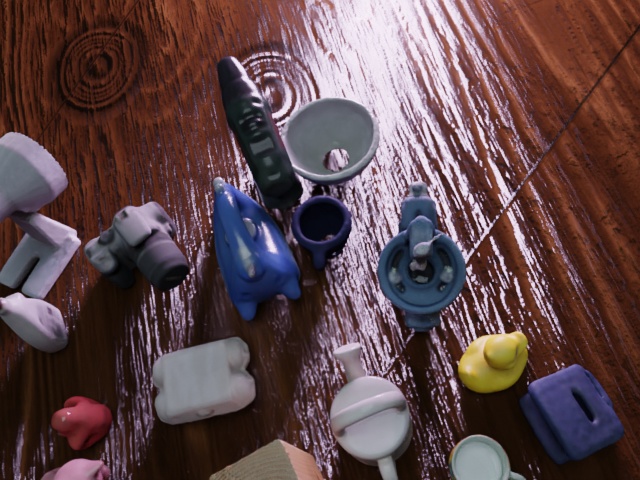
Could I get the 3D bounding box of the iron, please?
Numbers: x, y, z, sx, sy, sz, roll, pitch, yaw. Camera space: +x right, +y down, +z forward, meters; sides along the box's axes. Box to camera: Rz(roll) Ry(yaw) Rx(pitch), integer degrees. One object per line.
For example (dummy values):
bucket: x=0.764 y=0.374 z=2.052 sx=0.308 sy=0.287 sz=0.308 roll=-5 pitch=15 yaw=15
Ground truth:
iron: x=-0.125 y=-0.015 z=0.890 sx=0.118 sy=0.142 sz=0.258 roll=-25 pitch=64 yaw=-2

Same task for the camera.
camera: x=-0.287 y=0.023 z=0.923 sx=0.143 sy=0.101 sz=0.136 roll=-39 pitch=65 yaw=-9

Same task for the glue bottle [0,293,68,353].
glue bottle: x=-0.448 y=0.115 z=0.866 sx=0.037 sy=0.173 sz=0.078 roll=-25 pitch=63 yaw=-2

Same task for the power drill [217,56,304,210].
power drill: x=-0.092 y=-0.148 z=0.909 sx=0.075 sy=0.209 sz=0.229 roll=-24 pitch=63 yaw=-2

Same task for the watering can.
watering can: x=0.059 y=0.218 z=0.720 sx=0.101 sy=0.194 sz=0.172 roll=-39 pitch=65 yaw=-9

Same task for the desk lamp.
desk lamp: x=-0.482 y=-0.037 z=0.921 sx=0.117 sy=0.214 sz=0.203 roll=18 pitch=69 yaw=18

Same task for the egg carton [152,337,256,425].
egg carton: x=-0.169 y=0.206 z=0.834 sx=0.150 sy=0.069 sz=0.107 roll=-16 pitch=63 yaw=2

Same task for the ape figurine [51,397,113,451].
ape figurine: x=-0.351 y=0.262 z=0.826 sx=0.076 sy=0.092 sz=0.078 roll=-4 pitch=64 yaw=8

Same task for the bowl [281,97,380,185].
bowl: x=0.020 y=-0.155 z=0.968 sx=0.167 sy=0.075 sz=0.167 roll=-4 pitch=65 yaw=8

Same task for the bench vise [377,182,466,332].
bench vise: x=0.127 y=0.004 z=0.794 sx=0.121 sy=0.220 sz=0.207 roll=-18 pitch=63 yaw=1

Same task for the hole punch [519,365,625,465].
hole punch: x=0.323 y=0.218 z=0.732 sx=0.101 sy=0.091 sz=0.108 roll=-26 pitch=63 yaw=-3

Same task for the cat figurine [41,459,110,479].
cat figurine: x=-0.343 y=0.335 z=0.776 sx=0.127 sy=0.118 sz=0.067 roll=-9 pitch=64 yaw=6

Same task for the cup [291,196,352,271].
cup: x=0.008 y=0.003 z=0.885 sx=0.091 sy=0.095 sz=0.118 roll=-2 pitch=65 yaw=9

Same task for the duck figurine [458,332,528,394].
duck figurine: x=0.237 y=0.160 z=0.777 sx=0.104 sy=0.086 sz=0.077 roll=-31 pitch=64 yaw=-5
